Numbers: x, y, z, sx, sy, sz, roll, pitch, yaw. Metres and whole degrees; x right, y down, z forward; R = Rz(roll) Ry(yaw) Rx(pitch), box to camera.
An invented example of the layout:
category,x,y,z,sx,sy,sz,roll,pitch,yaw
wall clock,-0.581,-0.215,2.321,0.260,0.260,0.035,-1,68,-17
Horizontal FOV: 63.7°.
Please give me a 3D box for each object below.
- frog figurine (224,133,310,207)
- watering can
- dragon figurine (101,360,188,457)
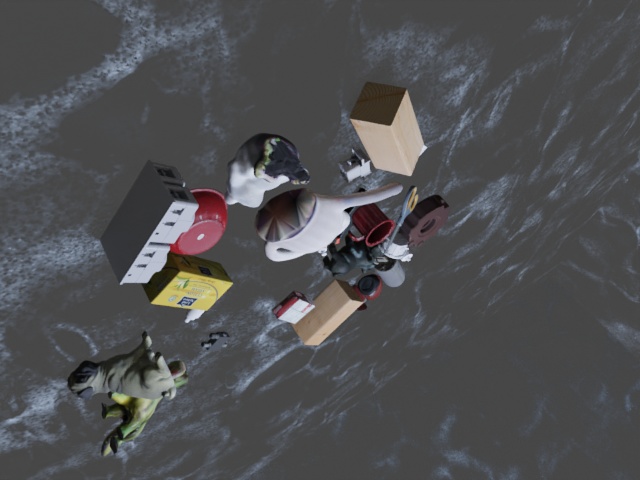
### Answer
category,x,y,z,sx,sy,sz,roll,pitch,yaw
frog figurine,-0.115,-0.129,0.965,0.139,0.122,0.158,-22,-176,-41
watering can,0.003,-0.058,1.143,0.345,0.106,0.222,-34,153,17
dragon figurine,-0.453,0.438,1.376,0.245,0.123,0.401,-22,157,-42
